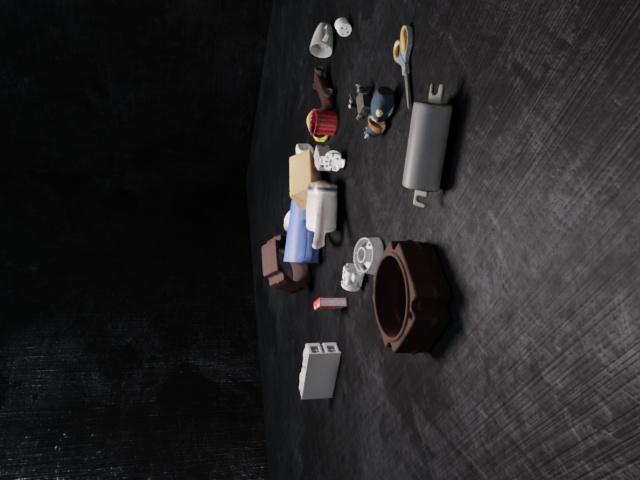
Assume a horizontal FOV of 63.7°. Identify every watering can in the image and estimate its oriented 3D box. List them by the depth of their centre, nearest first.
[{"bbox_3d":[0.005,-0.084,1.660,0.104,0.223,0.349,2,6,2],"label":"watering can"}]

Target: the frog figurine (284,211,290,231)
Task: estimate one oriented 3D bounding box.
[{"bbox_3d":[-0.093,-0.104,2.061,0.122,0.160,0.137,-12,-7,8],"label":"frog figurine"}]
